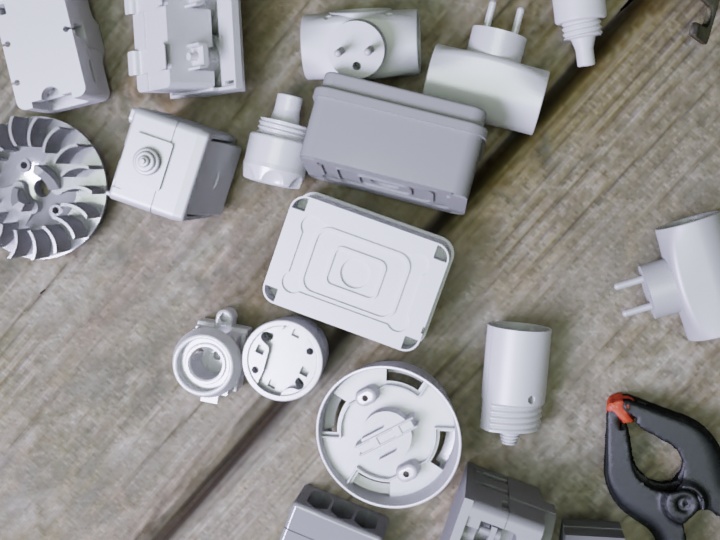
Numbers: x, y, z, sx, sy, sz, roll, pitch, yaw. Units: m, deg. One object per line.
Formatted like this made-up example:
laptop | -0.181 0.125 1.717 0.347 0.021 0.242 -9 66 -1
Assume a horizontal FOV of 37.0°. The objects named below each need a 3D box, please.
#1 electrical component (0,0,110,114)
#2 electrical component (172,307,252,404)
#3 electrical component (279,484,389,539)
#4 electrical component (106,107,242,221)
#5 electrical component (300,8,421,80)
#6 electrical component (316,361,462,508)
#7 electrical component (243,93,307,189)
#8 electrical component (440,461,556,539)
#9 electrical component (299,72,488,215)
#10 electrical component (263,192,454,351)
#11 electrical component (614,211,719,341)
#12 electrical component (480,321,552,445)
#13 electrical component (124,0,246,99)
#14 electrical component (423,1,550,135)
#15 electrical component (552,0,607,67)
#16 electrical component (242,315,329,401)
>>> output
electrical component | -0.211 -0.157 0.739 0.050 0.056 0.089 -12 93 8
electrical component | -0.102 0.061 0.745 0.048 0.055 0.066 11 96 6
electrical component | -0.025 0.202 0.753 0.066 0.047 0.076 21 97 5
electrical component | -0.122 -0.068 0.715 0.061 0.096 0.061 19 96 4
electrical component | -0.001 -0.146 0.703 0.077 0.079 0.044 -1 107 7
electrical component | 0.020 0.109 0.730 0.099 0.064 0.099 1 95 7
electrical component | -0.054 -0.088 0.733 0.043 0.043 0.062 13 95 6
electrical component | 0.076 0.218 0.720 0.062 0.089 0.150 19 97 5
electrical component | 0.023 -0.082 0.704 0.113 0.078 0.057 15 84 5
electrical component | 0.000 0.000 0.727 0.113 0.057 0.078 20 97 5
electrical component | 0.209 0.009 0.709 0.079 0.044 0.077 -17 93 8
electrical component | 0.104 0.078 0.728 0.043 0.043 0.081 5 96 6
electrical component | -0.118 -0.179 0.716 0.079 0.063 0.121 2 97 48
electrical component | 0.087 -0.137 0.711 0.077 0.043 0.079 15 96 5
electrical component | 0.145 -0.165 0.707 0.035 0.035 0.061 -7 96 7
electrical component | -0.049 0.059 0.743 0.055 0.047 0.055 1 95 7
